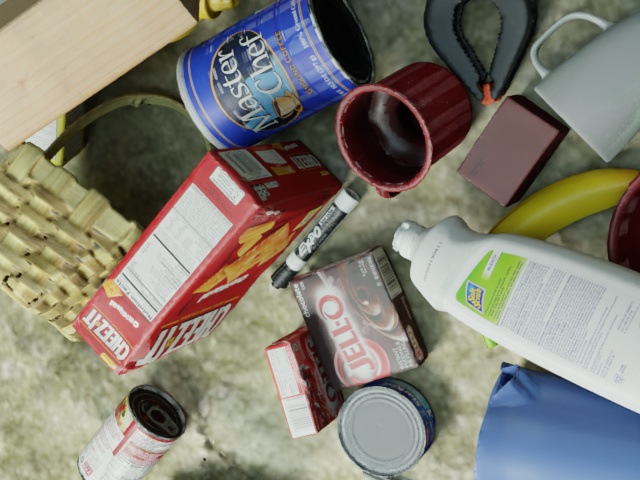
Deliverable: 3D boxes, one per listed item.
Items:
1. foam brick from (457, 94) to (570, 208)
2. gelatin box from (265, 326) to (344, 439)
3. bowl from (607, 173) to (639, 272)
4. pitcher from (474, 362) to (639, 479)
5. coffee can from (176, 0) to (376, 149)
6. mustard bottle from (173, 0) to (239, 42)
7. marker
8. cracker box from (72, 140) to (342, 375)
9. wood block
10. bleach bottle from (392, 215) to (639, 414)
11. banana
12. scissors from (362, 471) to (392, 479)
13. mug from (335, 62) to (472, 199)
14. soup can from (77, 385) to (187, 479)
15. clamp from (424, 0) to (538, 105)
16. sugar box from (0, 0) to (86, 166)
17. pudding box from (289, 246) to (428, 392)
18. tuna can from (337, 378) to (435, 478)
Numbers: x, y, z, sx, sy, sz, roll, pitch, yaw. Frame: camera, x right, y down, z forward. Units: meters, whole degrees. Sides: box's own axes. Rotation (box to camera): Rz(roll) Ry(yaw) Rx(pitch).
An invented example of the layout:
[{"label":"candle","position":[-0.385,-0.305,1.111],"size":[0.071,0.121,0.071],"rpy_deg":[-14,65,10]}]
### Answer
[{"label":"foam brick","position":[0.159,-0.074,0.876],"size":[0.053,0.051,0.078],"rpy_deg":[39,112,14]},{"label":"gelatin box","position":[-0.012,0.127,0.977],"size":[0.030,0.073,0.089],"rpy_deg":[-16,92,24]},{"label":"bowl","position":[0.308,0.003,0.822],"size":[0.162,0.055,0.162],"rpy_deg":[5,101,23]},{"label":"pitcher","position":[0.249,0.189,0.851],"size":[0.243,0.149,0.145],"rpy_deg":[8,81,20]},{"label":"coffee can","position":[-0.038,-0.148,0.921],"size":[0.140,0.102,0.103],"rpy_deg":[-24,89,25]},{"label":"mustard bottle","position":[-0.162,-0.231,0.985],"size":[0.192,0.058,0.096],"rpy_deg":[11,113,21]},{"label":"marker","position":[-0.006,0.001,0.981],"size":[0.020,0.020,0.121],"rpy_deg":[45,113,10]},{"label":"cracker box","position":[-0.096,0.013,0.943],"size":[0.072,0.164,0.214],"rpy_deg":[46,113,12]},{"label":"wood block","position":[-0.210,-0.178,0.904],"size":[0.206,0.091,0.090],"rpy_deg":[-31,121,15]},{"label":"bleach bottle","position":[0.168,0.038,0.833],"size":[0.251,0.068,0.102],"rpy_deg":[28,95,32]},{"label":"banana","position":[0.181,0.000,0.891],"size":[0.069,0.037,0.198],"rpy_deg":[38,114,-3]},{"label":"scissors","position":[0.128,0.278,0.974],"size":[0.202,0.016,0.096],"rpy_deg":[11,104,22]},{"label":"mug","position":[0.072,-0.088,0.888],"size":[0.093,0.081,0.117],"rpy_deg":[26,130,26]},{"label":"soup can","position":[-0.190,0.204,1.072],"size":[0.068,0.068,0.102],"rpy_deg":[45,114,10]},{"label":"clamp","position":[0.116,-0.216,0.876],"size":[0.165,0.036,0.210],"rpy_deg":[2,103,24]},{"label":"sugar box","position":[-0.270,-0.165,1.019],"size":[0.093,0.048,0.176],"rpy_deg":[23,127,11]},{"label":"pudding box","position":[0.035,0.072,0.964],"size":[0.090,0.039,0.113],"rpy_deg":[-21,90,26]},{"label":"tuna can","position":[0.061,0.170,0.974],"size":[0.086,0.033,0.086],"rpy_deg":[5,101,23]}]
